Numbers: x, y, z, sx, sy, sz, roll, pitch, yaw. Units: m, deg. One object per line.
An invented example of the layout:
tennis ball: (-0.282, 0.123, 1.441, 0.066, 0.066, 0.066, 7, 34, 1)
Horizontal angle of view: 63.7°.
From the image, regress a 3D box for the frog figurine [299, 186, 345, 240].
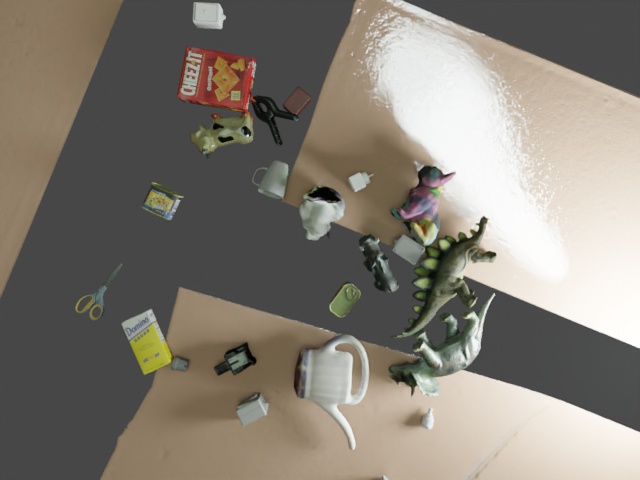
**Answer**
frog figurine: (0.005, -0.080, 1.583, 0.137, 0.125, 0.156, -2, 127, -8)

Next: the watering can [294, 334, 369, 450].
watering can: (0.030, 0.457, 1.562, 0.224, 0.104, 0.348, 6, 90, 1)
